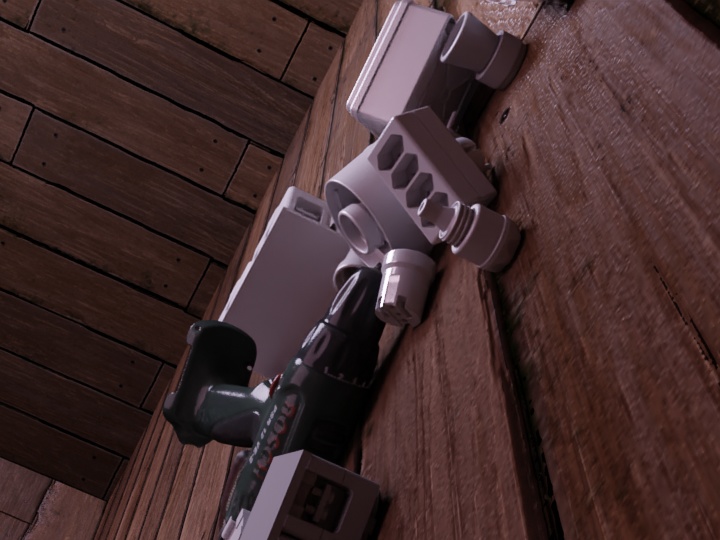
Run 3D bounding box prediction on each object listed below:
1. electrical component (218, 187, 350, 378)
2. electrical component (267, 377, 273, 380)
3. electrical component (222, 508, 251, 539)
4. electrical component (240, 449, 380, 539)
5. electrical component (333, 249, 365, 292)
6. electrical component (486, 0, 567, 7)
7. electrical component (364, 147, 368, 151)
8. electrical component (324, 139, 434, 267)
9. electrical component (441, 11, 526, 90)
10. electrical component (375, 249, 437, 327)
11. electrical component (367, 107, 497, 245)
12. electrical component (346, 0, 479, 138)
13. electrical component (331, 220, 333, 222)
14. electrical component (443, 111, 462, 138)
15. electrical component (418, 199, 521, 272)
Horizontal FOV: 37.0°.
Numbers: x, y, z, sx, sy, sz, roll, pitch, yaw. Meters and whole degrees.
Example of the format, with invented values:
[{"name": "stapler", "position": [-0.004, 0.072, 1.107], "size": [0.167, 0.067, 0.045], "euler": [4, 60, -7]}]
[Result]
[{"name": "electrical component", "position": [-0.066, 0.019, 1.087], "size": [0.186, 0.105, 0.060], "euler": [-59, 11, 28]}, {"name": "electrical component", "position": [-0.082, 0.134, 1.069], "size": [0.043, 0.043, 0.081], "euler": [-60, 11, 26]}, {"name": "electrical component", "position": [-0.085, 0.237, 0.769], "size": [0.121, 0.063, 0.078], "euler": [-62, 10, 13]}, {"name": "electrical component", "position": [-0.046, 0.196, 0.670], "size": [0.150, 0.062, 0.089], "euler": [-68, 10, -18]}, {"name": "electrical component", "position": [0.000, 0.000, 0.991], "size": [0.040, 0.040, 0.046], "euler": [-58, 6, 34]}, {"name": "electrical component", "position": [0.127, -0.238, 0.827], "size": [0.121, 0.079, 0.063], "euler": [-100, 7, -73]}, {"name": "electrical component", "position": [0.023, -0.108, 1.128], "size": [0.043, 0.043, 0.062], "euler": [-61, 12, 17]}, {"name": "electrical component", "position": [0.019, -0.046, 0.840], "size": [0.064, 0.099, 0.099], "euler": [-35, 1, -18]}, {"name": "electrical component", "position": [0.099, -0.174, 0.860], "size": [0.045, 0.055, 0.045], "euler": [-61, 10, 19]}, {"name": "electrical component", "position": [0.032, 0.014, 0.786], "size": [0.040, 0.040, 0.046], "euler": [133, 155, -60]}, {"name": "electrical component", "position": [0.063, -0.072, 0.766], "size": [0.076, 0.083, 0.047], "euler": [-22, -21, -39]}, {"name": "electrical component", "position": [0.051, -0.159, 0.928], "size": [0.108, 0.056, 0.109], "euler": [-65, -27, -2]}, {"name": "electrical component", "position": [-0.019, -0.064, 1.233], "size": [0.081, 0.043, 0.043], "euler": [-57, 12, 36]}, {"name": "electrical component", "position": [0.061, -0.093, 0.875], "size": [0.076, 0.047, 0.066], "euler": [-67, 10, -15]}, {"name": "electrical component", "position": [0.064, -0.025, 0.647], "size": [0.035, 0.061, 0.035], "euler": [-61, 11, 19]}]
